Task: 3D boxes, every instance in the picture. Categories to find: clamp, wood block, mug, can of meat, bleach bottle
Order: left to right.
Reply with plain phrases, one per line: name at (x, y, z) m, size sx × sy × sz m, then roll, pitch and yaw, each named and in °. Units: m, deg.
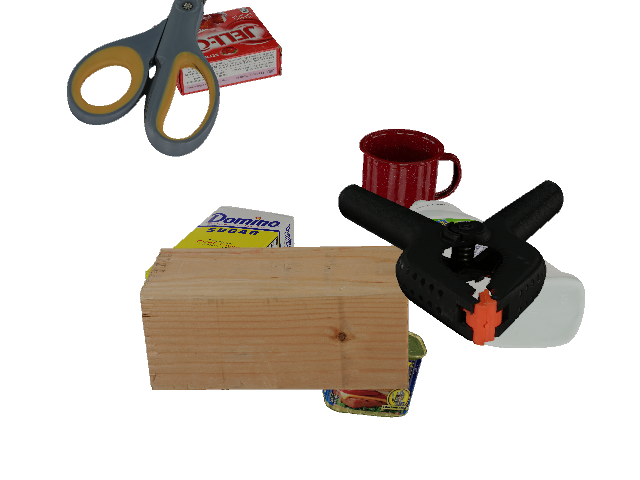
wood block at (-0.032, 0.062, 0.865) m, size 0.206 × 0.091 × 0.090 m, roll 0°, pitch 24°, yaw 4°
can of meat at (0.057, 0.145, 1.181) m, size 0.102 × 0.084 × 0.057 m, roll 8°, pitch 23°, yaw -11°
mug at (0.099, -0.069, 1.186) m, size 0.117 × 0.081 × 0.093 m, roll -5°, pitch 30°, yaw -11°
clamp at (0.086, 0.005, 0.712) m, size 0.164 × 0.036 × 0.210 m, roll 1°, pitch 25°, yaw 7°
bleach bottle at (0.145, 0.016, 1.006) m, size 0.102 × 0.068 × 0.251 m, roll 0°, pitch 22°, yaw -16°

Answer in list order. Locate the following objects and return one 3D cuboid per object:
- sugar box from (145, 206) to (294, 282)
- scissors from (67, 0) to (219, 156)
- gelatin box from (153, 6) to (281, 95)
sugar box at (-0.102, 0.018, 1.131) m, size 0.093 × 0.048 × 0.176 m, roll 9°, pitch 30°, yaw 18°
scissors at (-0.100, -0.134, 0.647) m, size 0.096 × 0.202 × 0.016 m, roll 0°, pitch -33°, yaw -7°
gelatin box at (-0.085, -0.157, 0.878) m, size 0.089 × 0.030 × 0.073 m, roll -15°, pitch 43°, yaw -17°
